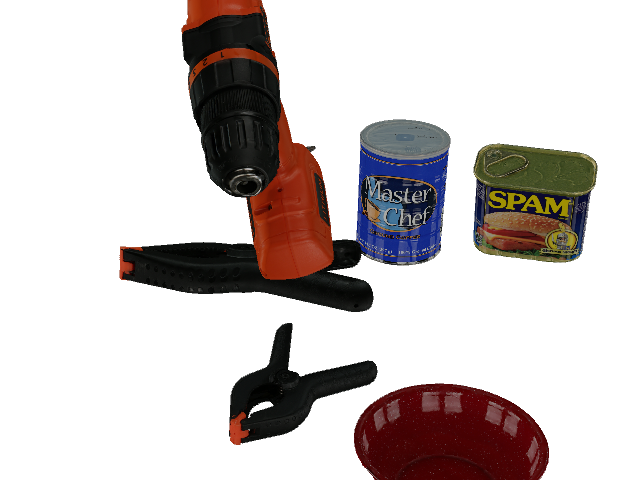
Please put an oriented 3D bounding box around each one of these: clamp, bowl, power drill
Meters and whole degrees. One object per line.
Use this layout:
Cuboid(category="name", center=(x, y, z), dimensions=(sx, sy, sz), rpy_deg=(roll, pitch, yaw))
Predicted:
Cuboid(category="clamp", center=(-0.057, 0.025, 0.863), dimensions=(0.210, 0.036, 0.164), rpy_deg=(1, 11, -8))
Cuboid(category="bowl", center=(0.108, 0.188, 0.899), dimensions=(0.162, 0.055, 0.162), rpy_deg=(0, 28, 0))
Cuboid(category="power drill", center=(-0.036, -0.058, 0.671), dimensions=(0.057, 0.184, 0.187), rpy_deg=(-11, -39, 4))
Cuboid(category="clamp", center=(-0.039, 0.140, 1.064), dimensions=(0.120, 0.039, 0.171), rpy_deg=(24, 35, 38))

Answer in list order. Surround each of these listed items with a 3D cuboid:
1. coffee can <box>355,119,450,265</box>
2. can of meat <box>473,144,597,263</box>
Cuboid(category="coffee can", center=(0.094, -0.057, 1.238), dimensions=(0.103, 0.140, 0.103), rpy_deg=(1, 28, -1))
Cuboid(category="can of meat", center=(0.183, -0.031, 0.929), dimensions=(0.102, 0.084, 0.057), rpy_deg=(8, 42, 13))
